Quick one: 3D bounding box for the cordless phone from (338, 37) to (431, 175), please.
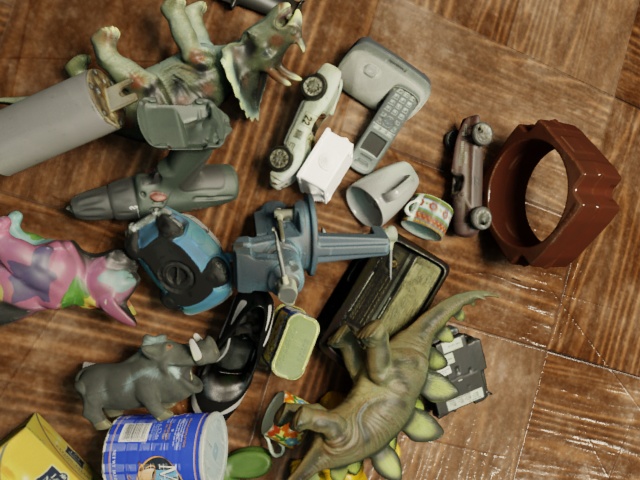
[{"bbox_3d":[0.073,-0.209,0.856,0.146,0.089,0.184,28,102,-15],"label":"cordless phone"}]

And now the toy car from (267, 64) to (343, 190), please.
[{"bbox_3d":[-0.023,-0.167,0.808,0.056,0.073,0.201,25,93,5],"label":"toy car"}]

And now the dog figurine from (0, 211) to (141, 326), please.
[{"bbox_3d":[-0.353,0.069,0.718,0.219,0.108,0.191,36,81,-17],"label":"dog figurine"}]

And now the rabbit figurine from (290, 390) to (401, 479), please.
[{"bbox_3d":[0.040,0.325,0.835,0.162,0.122,0.173,6,71,-10],"label":"rabbit figurine"}]

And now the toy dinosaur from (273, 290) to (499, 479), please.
[{"bbox_3d":[0.096,0.208,0.779,0.471,0.105,0.198,-47,106,-16],"label":"toy dinosaur"}]

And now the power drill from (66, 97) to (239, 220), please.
[{"bbox_3d":[-0.210,-0.091,0.708,0.232,0.207,0.086,-7,61,-26],"label":"power drill"}]

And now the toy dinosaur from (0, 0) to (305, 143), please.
[{"bbox_3d":[-0.213,-0.210,0.750,0.405,0.131,0.192,-31,100,-5],"label":"toy dinosaur"}]

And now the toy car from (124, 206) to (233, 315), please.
[{"bbox_3d":[-0.192,0.019,0.763,0.109,0.103,0.161,-30,109,20],"label":"toy car"}]

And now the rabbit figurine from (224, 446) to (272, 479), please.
[{"bbox_3d":[-0.130,0.375,0.786,0.170,0.121,0.159,45,75,2],"label":"rabbit figurine"}]

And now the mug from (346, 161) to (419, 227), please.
[{"bbox_3d":[0.110,-0.083,0.852,0.107,0.109,0.080,-40,96,-26],"label":"mug"}]

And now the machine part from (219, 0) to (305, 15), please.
[{"bbox_3d":[-0.094,-0.373,0.818,0.139,0.039,0.084,17,78,-14],"label":"machine part"}]

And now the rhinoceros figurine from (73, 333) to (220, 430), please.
[{"bbox_3d":[-0.227,0.182,0.722,0.190,0.073,0.112,-15,88,-3],"label":"rhinoceros figurine"}]

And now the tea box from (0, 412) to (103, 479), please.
[{"bbox_3d":[-0.377,0.336,0.734,0.098,0.068,0.169,-41,101,-11],"label":"tea box"}]

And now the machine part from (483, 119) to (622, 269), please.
[{"bbox_3d":[0.356,-0.071,0.854,0.087,0.201,0.201,4,135,-23],"label":"machine part"}]

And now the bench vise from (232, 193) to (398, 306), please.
[{"bbox_3d":[-0.002,0.008,0.755,0.241,0.224,0.128,-2,109,-9],"label":"bench vise"}]

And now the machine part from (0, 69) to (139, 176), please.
[{"bbox_3d":[-0.333,-0.144,0.662,0.243,0.079,0.079,-19,97,11],"label":"machine part"}]

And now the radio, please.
[{"bbox_3d":[0.092,0.103,0.862,0.131,0.073,0.229,34,82,-14],"label":"radio"}]

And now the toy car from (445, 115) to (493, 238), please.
[{"bbox_3d":[0.241,-0.104,0.893,0.053,0.089,0.202,-1,93,-20],"label":"toy car"}]

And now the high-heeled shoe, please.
[{"bbox_3d":[-0.124,0.185,0.765,0.086,0.145,0.248,16,85,-15],"label":"high-heeled shoe"}]

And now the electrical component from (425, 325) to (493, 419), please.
[{"bbox_3d":[0.221,0.216,0.912,0.115,0.058,0.134,-15,95,-17],"label":"electrical component"}]
